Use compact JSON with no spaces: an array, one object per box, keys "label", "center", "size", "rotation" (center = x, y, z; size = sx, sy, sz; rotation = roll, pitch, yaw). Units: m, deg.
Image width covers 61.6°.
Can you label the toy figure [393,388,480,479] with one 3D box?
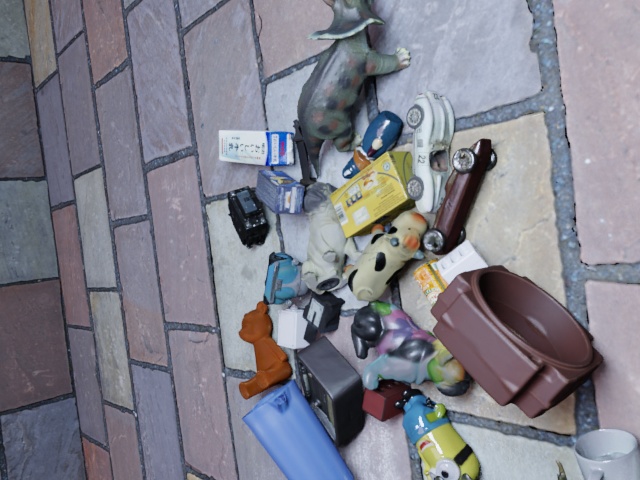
[{"label":"toy figure","center":[0.206,0.346,0.943],"size":[0.082,0.089,0.180],"rotation":[91,155,-51]}]

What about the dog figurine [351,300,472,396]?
[{"label":"dog figurine","center":[0.173,0.180,0.937],"size":[0.219,0.108,0.191],"rotation":[-24,76,42]}]

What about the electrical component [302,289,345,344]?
[{"label":"electrical component","center":[0.003,0.167,1.156],"size":[0.075,0.048,0.119],"rotation":[30,118,41]}]

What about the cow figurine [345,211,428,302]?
[{"label":"cow figurine","center":[0.118,0.029,0.948],"size":[0.195,0.085,0.127],"rotation":[-55,15,24]}]

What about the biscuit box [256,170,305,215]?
[{"label":"biscuit box","center":[-0.089,-0.106,1.148],"size":[0.203,0.059,0.062],"rotation":[-137,51,-66]}]

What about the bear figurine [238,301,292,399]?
[{"label":"bear figurine","center":[-0.149,0.255,1.278],"size":[0.120,0.132,0.196],"rotation":[-36,76,39]}]

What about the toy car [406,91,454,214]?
[{"label":"toy car","center":[0.186,-0.144,0.892],"size":[0.056,0.073,0.201],"rotation":[8,102,50]}]

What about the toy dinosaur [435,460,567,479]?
[{"label":"toy dinosaur","center":[0.250,0.465,0.837],"size":[0.198,0.105,0.471],"rotation":[39,129,3]}]

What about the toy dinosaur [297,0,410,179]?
[{"label":"toy dinosaur","center":[0.023,-0.266,0.964],"size":[0.131,0.192,0.404],"rotation":[47,126,34]}]

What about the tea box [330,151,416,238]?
[{"label":"tea box","center":[0.106,-0.081,0.993],"size":[0.170,0.068,0.098],"rotation":[-31,73,44]}]

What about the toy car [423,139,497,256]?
[{"label":"toy car","center":[0.219,-0.068,0.857],"size":[0.053,0.089,0.202],"rotation":[32,120,35]}]

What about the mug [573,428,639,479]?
[{"label":"mug","center":[0.397,0.327,0.721],"size":[0.081,0.109,0.107],"rotation":[-19,95,42]}]

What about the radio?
[{"label":"radio","center":[0.021,0.301,1.070],"size":[0.131,0.073,0.229],"rotation":[45,154,35]}]

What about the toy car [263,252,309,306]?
[{"label":"toy car","center":[-0.069,0.085,1.175],"size":[0.162,0.103,0.109],"rotation":[-114,34,-82]}]

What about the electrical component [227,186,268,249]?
[{"label":"electrical component","center":[-0.173,-0.058,1.272],"size":[0.115,0.058,0.134],"rotation":[58,157,23]}]

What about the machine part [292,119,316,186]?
[{"label":"machine part","center":[-0.036,-0.184,1.135],"size":[0.084,0.039,0.138],"rotation":[-95,-4,-80]}]

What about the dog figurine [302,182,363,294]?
[{"label":"dog figurine","center":[0.002,-0.004,1.111],"size":[0.172,0.121,0.191],"rotation":[-49,47,35]}]

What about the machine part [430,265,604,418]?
[{"label":"machine part","center":[0.273,0.129,0.747],"size":[0.202,0.201,0.087],"rotation":[48,125,32]}]

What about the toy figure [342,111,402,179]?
[{"label":"toy figure","center":[0.093,-0.167,0.997],"size":[0.058,0.064,0.154],"rotation":[46,127,14]}]
